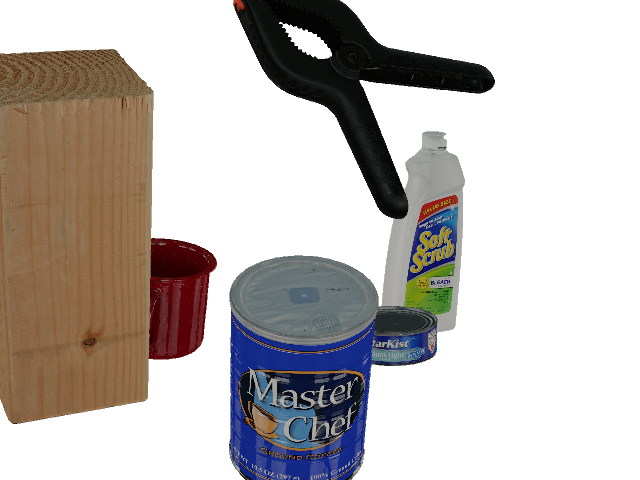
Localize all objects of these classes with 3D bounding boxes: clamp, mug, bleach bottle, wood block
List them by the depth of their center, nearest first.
[{"bbox_3d":[-0.158,-0.003,0.652,0.090,0.206,0.090,-7,29,-24],"label":"wood block"},{"bbox_3d":[0.019,-0.120,0.809,0.210,0.164,0.036,31,-32,-5],"label":"clamp"},{"bbox_3d":[-0.142,0.057,0.931,0.093,0.081,0.117,7,21,0],"label":"mug"},{"bbox_3d":[0.128,-0.011,1.341,0.102,0.251,0.068,-3,16,-17],"label":"bleach bottle"}]

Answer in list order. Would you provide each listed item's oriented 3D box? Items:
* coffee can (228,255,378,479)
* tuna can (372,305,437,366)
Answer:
[{"bbox_3d":[-0.014,0.096,0.766,0.103,0.140,0.103,2,30,-2],"label":"coffee can"},{"bbox_3d":[0.069,0.091,1.018,0.086,0.034,0.086,-1,13,0],"label":"tuna can"}]
